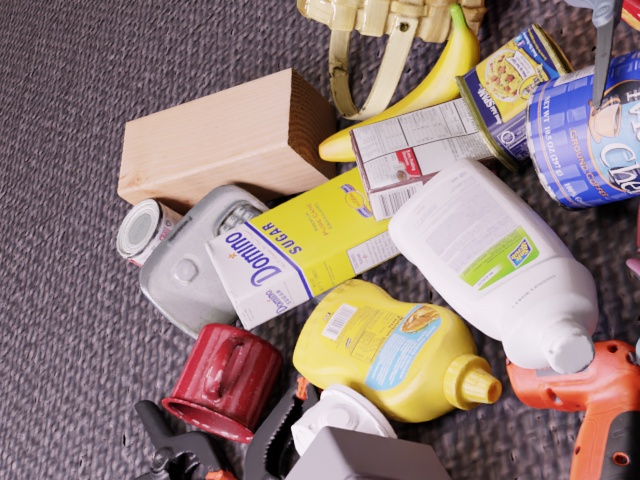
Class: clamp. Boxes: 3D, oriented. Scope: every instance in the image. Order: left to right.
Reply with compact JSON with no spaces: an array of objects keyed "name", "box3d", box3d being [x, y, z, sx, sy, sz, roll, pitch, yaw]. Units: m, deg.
[{"name":"clamp","box3d":[-0.147,0.222,0.998,0.172,0.039,0.120,10,73,49]},{"name":"clamp","box3d":[-0.039,0.217,0.883,0.165,0.036,0.210,-12,54,32]}]

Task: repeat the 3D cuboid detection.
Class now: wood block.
[{"name":"wood block","box3d":[-0.094,-0.089,1.084,0.206,0.090,0.091,-14,61,28]}]

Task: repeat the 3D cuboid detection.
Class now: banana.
[{"name":"banana","box3d":[0.083,-0.128,0.977,0.198,0.069,0.037,-46,14,28]}]

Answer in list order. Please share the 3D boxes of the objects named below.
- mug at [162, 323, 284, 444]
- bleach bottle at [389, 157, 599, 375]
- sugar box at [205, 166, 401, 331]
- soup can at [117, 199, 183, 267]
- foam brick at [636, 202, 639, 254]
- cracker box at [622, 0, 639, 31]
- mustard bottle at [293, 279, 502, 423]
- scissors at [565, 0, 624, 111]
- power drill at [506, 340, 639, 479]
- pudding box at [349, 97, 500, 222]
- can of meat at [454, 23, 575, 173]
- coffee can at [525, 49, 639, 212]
[{"name":"mug","box3d":[-0.084,0.122,0.947,0.093,0.117,0.081,19,68,11]},{"name":"bleach bottle","box3d":[0.128,0.026,0.771,0.103,0.068,0.251,-44,25,10]},{"name":"sugar box","box3d":[-0.006,0.001,0.941,0.176,0.048,0.093,-25,41,-6]},{"name":"soup can","box3d":[-0.149,0.009,1.098,0.069,0.102,0.068,-27,47,33]},{"name":"foam brick","box3d":[0.260,-0.011,0.716,0.078,0.053,0.051,-14,54,39]},{"name":"cracker box","box3d":[0.284,-0.251,0.844,0.164,0.072,0.214,-50,40,11]},{"name":"mustard bottle","box3d":[0.067,0.093,0.844,0.192,0.058,0.096,15,62,50]},{"name":"scissors","box3d":[0.196,-0.164,0.782,0.096,0.016,0.201,-11,47,53]},{"name":"power drill","box3d":[0.155,0.166,0.705,0.185,0.057,0.187,-14,57,41]},{"name":"pudding box","box3d":[0.089,-0.072,0.916,0.113,0.039,0.090,-15,44,1]},{"name":"can of meat","box3d":[0.170,-0.121,0.886,0.084,0.057,0.102,-36,43,21]},{"name":"coffee can","box3d":[0.233,-0.084,0.756,0.141,0.102,0.102,-15,54,40]}]
